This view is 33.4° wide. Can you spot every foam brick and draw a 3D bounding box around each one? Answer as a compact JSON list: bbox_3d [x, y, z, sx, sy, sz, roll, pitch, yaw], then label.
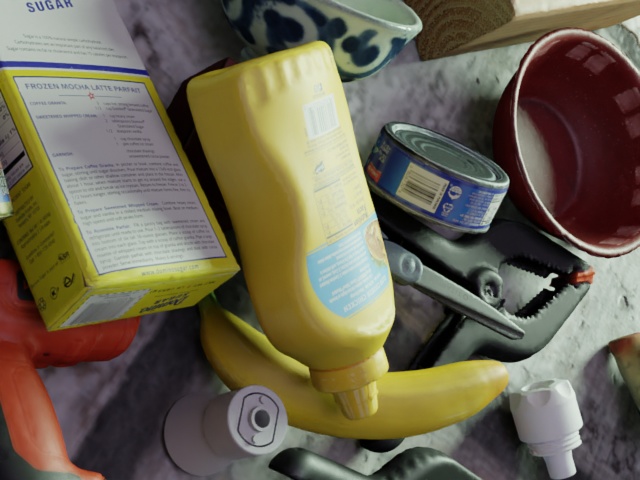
[{"bbox_3d":[-0.057,-0.049,0.579,0.053,0.051,0.078,36,62,-26],"label":"foam brick"}]

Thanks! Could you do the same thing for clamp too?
[{"bbox_3d":[0.034,0.154,0.604,0.171,0.039,0.120,-18,116,-40],"label":"clamp"},{"bbox_3d":[0.091,0.026,0.682,0.209,0.036,0.164,-15,91,-33],"label":"clamp"}]

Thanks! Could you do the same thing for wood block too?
[{"bbox_3d":[0.159,-0.192,0.741,0.205,0.090,0.091,-16,90,-37],"label":"wood block"}]

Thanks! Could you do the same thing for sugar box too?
[{"bbox_3d":[-0.115,-0.049,0.502,0.093,0.048,0.176,-6,63,-52],"label":"sugar box"}]

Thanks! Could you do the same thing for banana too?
[{"bbox_3d":[0.015,0.076,0.593,0.197,0.037,0.069,19,79,-16],"label":"banana"}]

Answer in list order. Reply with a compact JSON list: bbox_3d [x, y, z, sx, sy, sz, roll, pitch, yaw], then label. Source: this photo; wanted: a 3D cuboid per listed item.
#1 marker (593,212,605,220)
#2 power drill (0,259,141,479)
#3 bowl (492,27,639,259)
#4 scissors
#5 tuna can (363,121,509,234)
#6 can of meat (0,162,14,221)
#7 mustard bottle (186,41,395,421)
[{"bbox_3d":[0.240,-0.039,0.814,0.120,0.020,0.020,-38,104,-35],"label":"marker"},{"bbox_3d":[-0.098,0.101,0.470,0.184,0.057,0.188,9,48,-39],"label":"power drill"},{"bbox_3d":[0.172,-0.063,0.746,0.161,0.055,0.162,8,76,-35],"label":"bowl"},{"bbox_3d":[0.034,0.026,0.617,0.201,0.016,0.096,44,60,-15],"label":"scissors"},{"bbox_3d":[0.070,-0.039,0.647,0.086,0.086,0.034,10,114,-34],"label":"tuna can"},{"bbox_3d":[-0.179,-0.040,0.459,0.057,0.102,0.084,-16,93,-38],"label":"can of meat"},{"bbox_3d":[-0.004,0.001,0.540,0.096,0.058,0.191,-33,110,-58],"label":"mustard bottle"}]
